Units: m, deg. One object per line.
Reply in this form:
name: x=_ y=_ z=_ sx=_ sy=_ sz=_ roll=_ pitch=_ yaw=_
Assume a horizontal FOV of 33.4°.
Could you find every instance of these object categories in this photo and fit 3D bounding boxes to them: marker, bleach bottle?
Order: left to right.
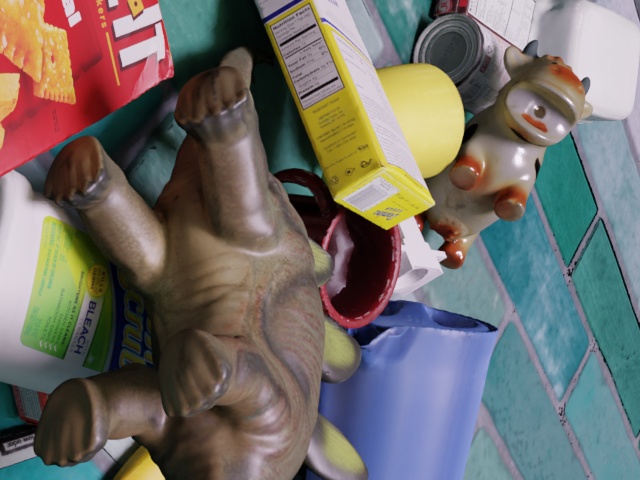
marker: x=-0.157 y=0.117 z=0.639 sx=0.120 sy=0.020 sz=0.020 roll=-10 pitch=105 yaw=-49
bleach bottle: x=-0.109 y=0.044 z=0.605 sx=0.250 sy=0.068 sz=0.102 roll=27 pitch=70 yaw=-53

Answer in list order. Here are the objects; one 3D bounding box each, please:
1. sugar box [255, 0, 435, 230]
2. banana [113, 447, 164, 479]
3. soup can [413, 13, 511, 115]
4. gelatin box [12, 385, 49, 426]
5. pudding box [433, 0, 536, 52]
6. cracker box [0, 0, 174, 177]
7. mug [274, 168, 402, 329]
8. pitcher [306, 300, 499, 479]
sugar box: x=0.012 y=-0.100 z=0.704 sx=0.093 sy=0.048 sz=0.176 roll=27 pitch=36 yaw=-63
banana: x=-0.081 y=0.096 z=0.718 sx=0.069 sy=0.037 sz=0.197 roll=32 pitch=70 yaw=-31
soup can: x=0.133 y=-0.143 z=0.904 sx=0.102 sy=0.069 sz=0.068 roll=18 pitch=83 yaw=-50
gelatin box: x=-0.150 y=0.055 z=0.629 sx=0.073 sy=0.030 sz=0.089 roll=-29 pitch=116 yaw=-47
pudding box: x=0.148 y=-0.219 z=0.932 sx=0.113 sy=0.039 sz=0.090 roll=18 pitch=83 yaw=-49
cracker box: x=-0.156 y=-0.125 z=0.505 sx=0.213 sy=0.072 sz=0.164 roll=-49 pitch=135 yaw=-59
mug: x=-0.005 y=0.001 z=0.752 sx=0.093 sy=0.082 sz=0.117 roll=-47 pitch=130 yaw=-34
pitcher: x=0.057 y=0.168 z=0.829 sx=0.149 sy=0.145 sz=0.243 roll=8 pitch=95 yaw=-16
